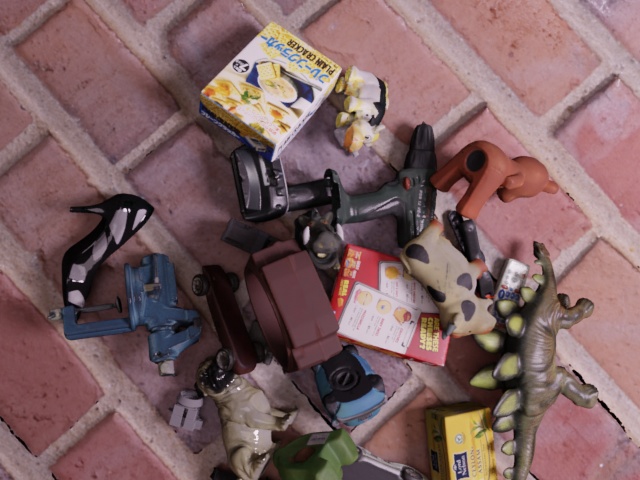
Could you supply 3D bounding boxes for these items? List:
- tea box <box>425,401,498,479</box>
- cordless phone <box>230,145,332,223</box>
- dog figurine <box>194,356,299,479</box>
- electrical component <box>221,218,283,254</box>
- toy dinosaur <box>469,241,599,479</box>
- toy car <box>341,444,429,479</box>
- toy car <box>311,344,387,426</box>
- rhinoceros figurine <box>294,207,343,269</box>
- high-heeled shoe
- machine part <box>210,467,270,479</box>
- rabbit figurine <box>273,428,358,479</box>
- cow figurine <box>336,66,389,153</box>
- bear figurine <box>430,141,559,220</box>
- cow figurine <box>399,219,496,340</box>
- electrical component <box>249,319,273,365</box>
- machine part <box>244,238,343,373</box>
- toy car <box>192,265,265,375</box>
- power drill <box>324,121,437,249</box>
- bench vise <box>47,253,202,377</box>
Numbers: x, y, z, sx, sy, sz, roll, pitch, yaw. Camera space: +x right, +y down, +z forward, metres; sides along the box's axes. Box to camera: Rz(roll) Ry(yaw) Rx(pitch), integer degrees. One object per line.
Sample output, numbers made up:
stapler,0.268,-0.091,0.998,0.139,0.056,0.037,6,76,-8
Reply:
tea box,0.248,0.378,0.938,0.098,0.068,0.169,-6,88,-22
cordless phone,-0.063,-0.115,0.982,0.184,0.089,0.146,-11,86,-12
dog figurine,-0.156,0.315,0.942,0.191,0.121,0.172,28,74,11
electrical component,-0.113,0.005,0.968,0.119,0.075,0.047,26,86,-2
toy dinosaur,0.359,0.231,0.920,0.198,0.105,0.471,6,80,-15
toy car,0.098,0.420,0.954,0.202,0.056,0.073,22,94,2
toy car,0.047,0.264,0.933,0.109,0.162,0.102,-21,124,-14
rhinoceros figurine,-0.002,-0.003,0.914,0.073,0.190,0.112,-2,103,-8
high-heeled shoe,-0.387,0.035,0.981,0.145,0.086,0.248,2,106,-30
machine part,-0.133,0.449,0.960,0.139,0.039,0.084,24,92,-1
rabbit figurine,-0.005,0.420,0.884,0.159,0.121,0.170,-18,103,21
cow figurine,0.081,-0.225,0.966,0.098,0.068,0.167,10,66,-22
bear figurine,0.312,-0.101,0.941,0.132,0.195,0.120,-54,47,24
cow figurine,0.211,0.076,0.887,0.127,0.085,0.195,-41,76,-8
electrical component,-0.099,0.176,0.982,0.063,0.021,0.094,21,86,0
machine part,-0.052,0.113,0.885,0.087,0.201,0.201,-19,79,-18
toy car,-0.164,0.138,0.939,0.053,0.089,0.202,-36,70,34
power drill,0.113,-0.096,0.967,0.207,0.086,0.232,-4,90,-17
bench vise,-0.332,0.135,0.925,0.241,0.129,0.223,-6,79,-18
